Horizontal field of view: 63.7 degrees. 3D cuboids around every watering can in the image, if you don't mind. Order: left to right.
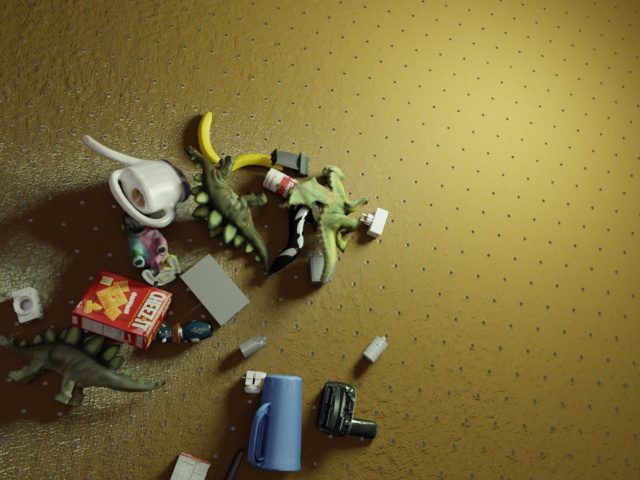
[{"bbox_3d":[-0.526,-0.190,1.518,0.227,0.349,0.102,-27,-12,-50],"label":"watering can"}]

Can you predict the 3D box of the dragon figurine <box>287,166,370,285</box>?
[{"bbox_3d":[0.005,-0.080,1.586,0.243,0.419,0.119,30,-36,-1],"label":"dragon figurine"}]
